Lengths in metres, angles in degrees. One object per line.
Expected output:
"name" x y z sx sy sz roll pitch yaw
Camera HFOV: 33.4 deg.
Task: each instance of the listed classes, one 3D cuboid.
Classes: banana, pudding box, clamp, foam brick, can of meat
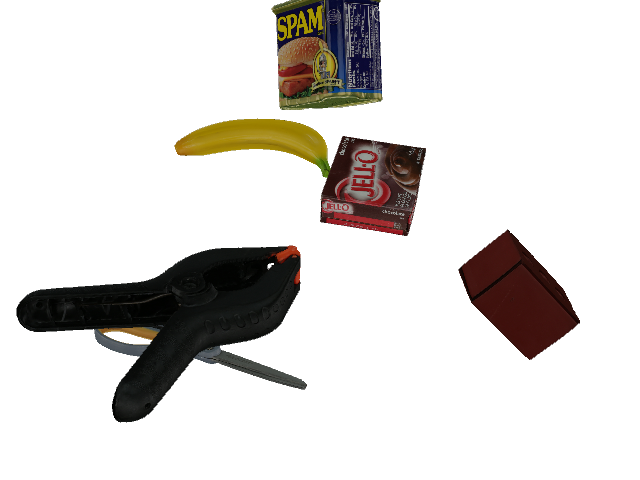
"banana" -0.073 -0.118 1.270 0.198 0.037 0.069 8 40 16
"pudding box" 0.054 -0.056 1.072 0.090 0.039 0.113 10 37 7
"clamp" -0.075 0.046 0.615 0.171 0.039 0.120 -17 42 -26
"foam brick" 0.154 0.043 0.828 0.051 0.078 0.053 -40 24 15
"can of meat" 0.006 -0.150 0.852 0.057 0.084 0.102 -4 3 -33

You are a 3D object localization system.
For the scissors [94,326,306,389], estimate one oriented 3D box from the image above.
"scissors" -0.105 0.091 0.978 0.202 0.016 0.096 10 28 5
